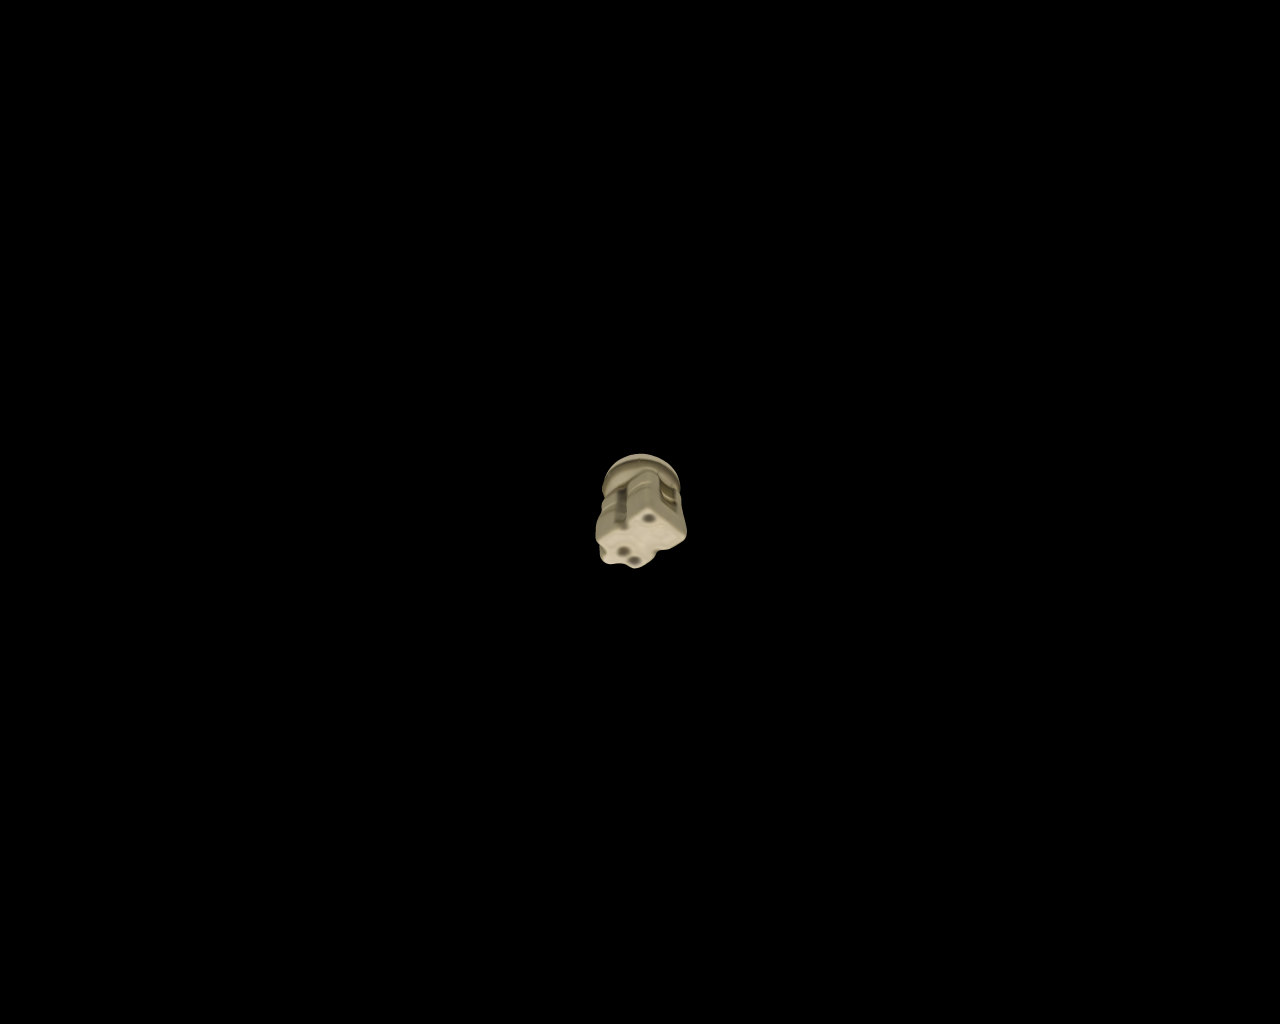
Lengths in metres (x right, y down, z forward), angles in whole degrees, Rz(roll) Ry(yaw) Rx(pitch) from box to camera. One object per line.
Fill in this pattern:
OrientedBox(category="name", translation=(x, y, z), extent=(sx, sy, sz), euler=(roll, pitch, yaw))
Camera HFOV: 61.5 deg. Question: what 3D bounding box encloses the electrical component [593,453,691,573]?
OrientedBox(category="electrical component", translation=(0.001, -0.003, 0.650), extent=(0.066, 0.055, 0.048), euler=(-32, -54, 27))
